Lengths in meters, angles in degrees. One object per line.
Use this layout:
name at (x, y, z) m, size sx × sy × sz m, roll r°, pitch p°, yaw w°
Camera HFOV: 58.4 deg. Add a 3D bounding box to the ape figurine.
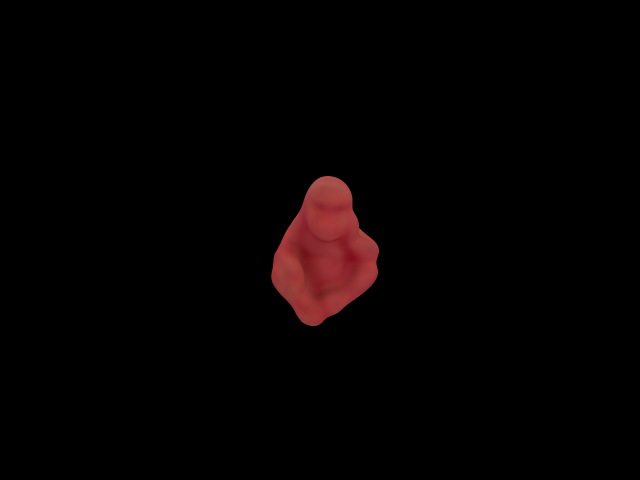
ape figurine at (0.004, 0.001, 0.400) m, size 0.078 × 0.092 × 0.076 m, roll -3°, pitch 22°, yaw -7°
